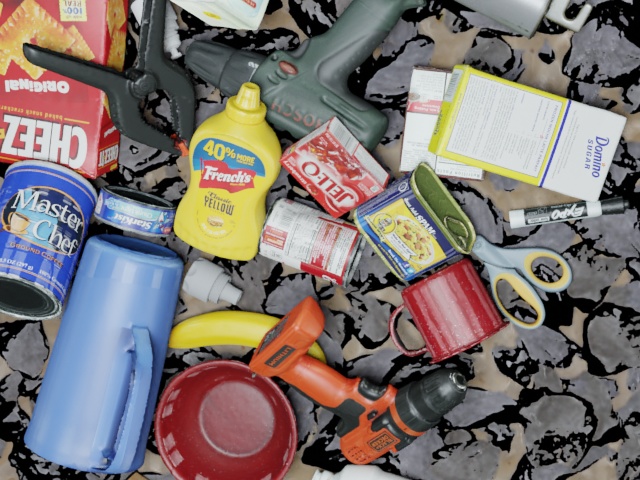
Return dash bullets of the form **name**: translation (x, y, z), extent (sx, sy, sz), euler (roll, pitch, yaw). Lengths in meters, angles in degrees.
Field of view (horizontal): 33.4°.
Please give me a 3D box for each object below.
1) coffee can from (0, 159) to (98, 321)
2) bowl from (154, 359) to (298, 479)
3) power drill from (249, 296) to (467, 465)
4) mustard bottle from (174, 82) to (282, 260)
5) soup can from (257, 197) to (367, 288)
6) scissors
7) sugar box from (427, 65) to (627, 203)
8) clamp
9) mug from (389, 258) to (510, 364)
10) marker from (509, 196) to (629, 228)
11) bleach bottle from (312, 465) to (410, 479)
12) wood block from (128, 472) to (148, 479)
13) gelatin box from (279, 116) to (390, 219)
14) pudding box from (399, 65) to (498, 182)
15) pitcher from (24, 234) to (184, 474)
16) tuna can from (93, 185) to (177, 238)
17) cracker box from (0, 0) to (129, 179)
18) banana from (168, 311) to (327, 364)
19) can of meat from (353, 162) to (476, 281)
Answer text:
- **coffee can**: translation (-0.305, 0.000, 1.135), extent (0.103, 0.103, 0.140), euler (6, 60, 10)
- **bowl**: translation (-0.098, 0.205, 1.182), extent (0.162, 0.055, 0.162), euler (1, 97, 11)
- **power drill**: translation (0.035, 0.143, 1.099), extent (0.187, 0.057, 0.185), euler (40, 130, -9)
- **mustard bottle**: translation (-0.090, -0.075, 1.112), extent (0.096, 0.058, 0.192), euler (21, 122, 8)
- **soup can**: translation (-0.007, 0.001, 1.132), extent (0.102, 0.068, 0.068), euler (21, 100, 9)
- **scissors**: translation (0.187, 0.000, 1.121), extent (0.096, 0.016, 0.202), euler (-33, 90, 11)
- **sugar box**: translation (0.206, -0.106, 1.064), extent (0.176, 0.048, 0.093), euler (16, 100, -13)
- **clamp**: translation (-0.198, -0.164, 1.105), extent (0.164, 0.036, 0.210), euler (-29, 128, -11)
- **mug**: translation (0.126, 0.076, 1.106), extent (0.117, 0.093, 0.081), euler (-28, 86, 13)
- **marker**: translation (0.257, -0.029, 1.102), extent (0.121, 0.020, 0.020), euler (-8, 95, 12)
- **bleach bottle**: translation (0.105, 0.316, 1.154), extent (0.251, 0.068, 0.102), euler (21, 100, 10)
- **wood block**: translation (-0.157, 0.364, 1.195), extent (0.206, 0.090, 0.090), euler (33, 101, 6)
- **gelatin box**: translation (0.015, -0.072, 1.085), extent (0.073, 0.030, 0.089), euler (-29, 113, 39)
- **pudding box**: translation (0.132, -0.121, 1.106), extent (0.090, 0.039, 0.113), euler (7, 101, 8)
- **pitcher**: translation (-0.223, 0.124, 1.154), extent (0.149, 0.145, 0.243), euler (17, 97, 14)
- **tuna can**: translation (-0.199, -0.032, 1.157), extent (0.086, 0.086, 0.034), euler (18, 98, 8)
- **cracker box**: translation (-0.298, -0.186, 1.152), extent (0.164, 0.072, 0.214), euler (11, 107, 10)
- **banana**: translation (-0.075, 0.113, 1.175), extent (0.198, 0.037, 0.070), euler (16, 100, 9)
- **can of meat**: translation (0.097, -0.016, 1.099), extent (0.084, 0.057, 0.102), euler (-30, 105, 31)
